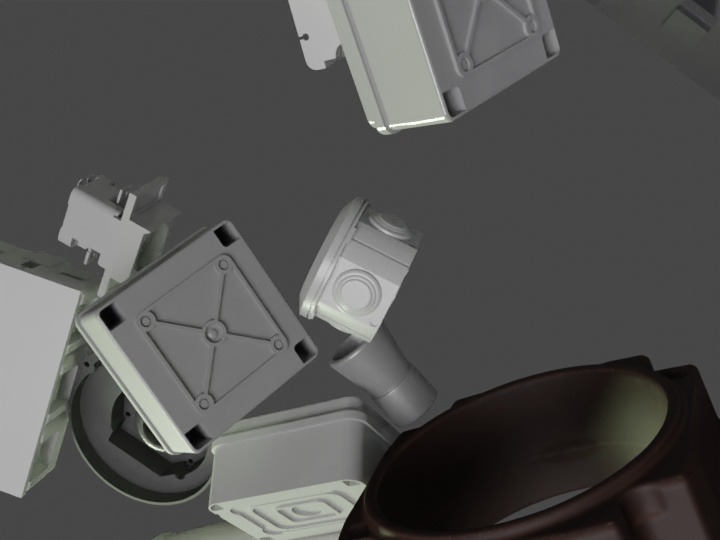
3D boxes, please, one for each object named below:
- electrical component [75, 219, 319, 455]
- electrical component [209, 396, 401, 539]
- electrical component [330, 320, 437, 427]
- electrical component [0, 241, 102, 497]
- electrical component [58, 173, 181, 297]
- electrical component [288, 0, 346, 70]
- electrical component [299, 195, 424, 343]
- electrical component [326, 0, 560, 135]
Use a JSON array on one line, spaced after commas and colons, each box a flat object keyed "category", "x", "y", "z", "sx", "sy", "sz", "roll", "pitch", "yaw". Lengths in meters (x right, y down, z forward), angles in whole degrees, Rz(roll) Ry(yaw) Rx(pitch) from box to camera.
[{"category": "electrical component", "x": -0.101, "y": 0.042, "z": 0.676, "sx": 0.108, "sy": 0.109, "sz": 0.056, "roll": 57, "pitch": 153, "yaw": -10}, {"category": "electrical component", "x": -0.033, "y": 0.130, "z": 0.696, "sx": 0.113, "sy": 0.057, "sz": 0.078, "roll": -15, "pitch": 143, "yaw": 23}, {"category": "electrical component", "x": 0.018, "y": 0.069, "z": 0.690, "sx": 0.044, "sy": 0.044, "sz": 0.065, "roll": -37, "pitch": 102, "yaw": 28}, {"category": "electrical component", "x": -0.241, "y": 0.064, "z": 0.739, "sx": 0.089, "sy": 0.061, "sz": 0.150, "roll": 19, "pitch": 100, "yaw": 3}, {"category": "electrical component", "x": -0.160, "y": -0.028, "z": 0.708, "sx": 0.064, "sy": 0.042, "sz": 0.081, "roll": 29, "pitch": 117, "yaw": 7}, {"category": "electrical component", "x": -0.009, "y": -0.163, "z": 0.591, "sx": 0.050, "sy": 0.055, "sz": 0.089, "roll": -9, "pitch": 109, "yaw": 22}, {"category": "electrical component", "x": 0.000, "y": 0.000, "z": 0.645, "sx": 0.051, "sy": 0.080, "sz": 0.080, "roll": 27, "pitch": 118, "yaw": 1}, {"category": "electrical component", "x": 0.041, "y": -0.139, "z": 0.549, "sx": 0.056, "sy": 0.109, "sz": 0.108, "roll": -1, "pitch": 116, "yaw": 46}]
